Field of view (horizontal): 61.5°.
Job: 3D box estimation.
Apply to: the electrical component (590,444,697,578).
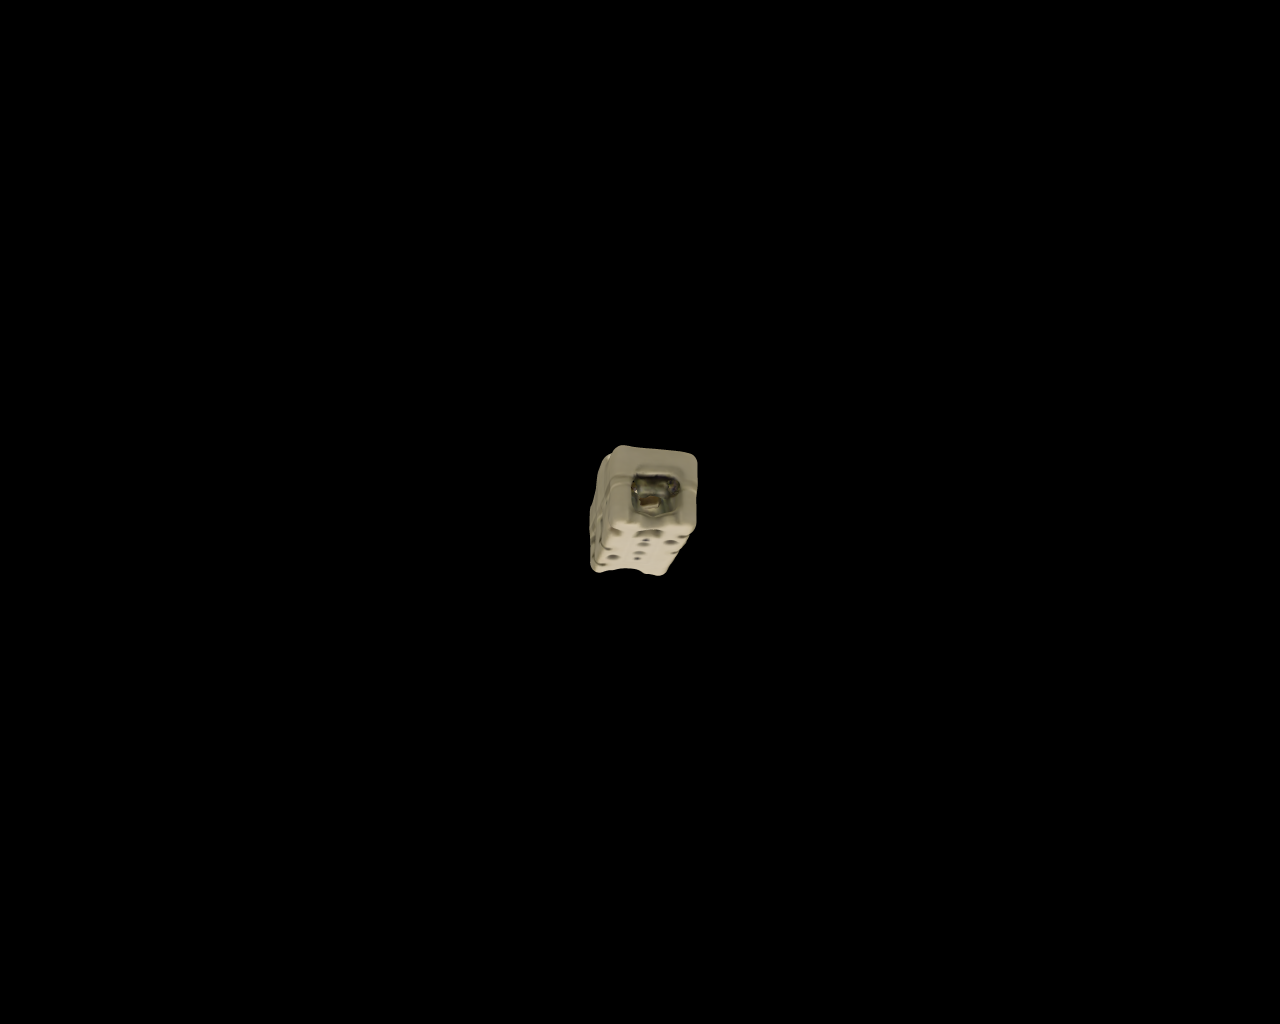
[{"bbox_3d":[0.001,-0.003,0.650,0.050,0.056,0.089,5,-24,-10],"label":"electrical component"}]
